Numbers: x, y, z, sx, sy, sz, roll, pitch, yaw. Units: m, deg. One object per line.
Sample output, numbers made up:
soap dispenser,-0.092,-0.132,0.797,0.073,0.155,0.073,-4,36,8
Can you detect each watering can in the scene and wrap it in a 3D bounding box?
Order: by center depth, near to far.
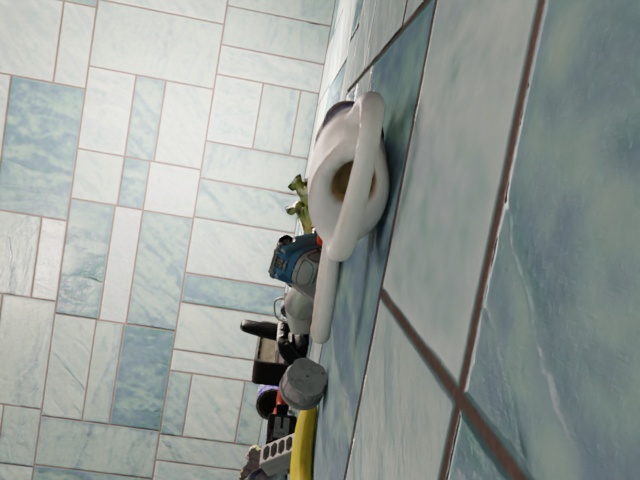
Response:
watering can,0.028,-0.045,0.704,0.229,0.104,0.340,-86,9,-57

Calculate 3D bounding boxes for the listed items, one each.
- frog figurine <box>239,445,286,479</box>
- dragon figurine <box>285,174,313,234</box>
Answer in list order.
frog figurine,-0.127,0.623,1.338,0.157,0.123,0.139,63,178,-20
dragon figurine,0.004,-0.061,1.220,0.400,0.122,0.248,103,157,-52
